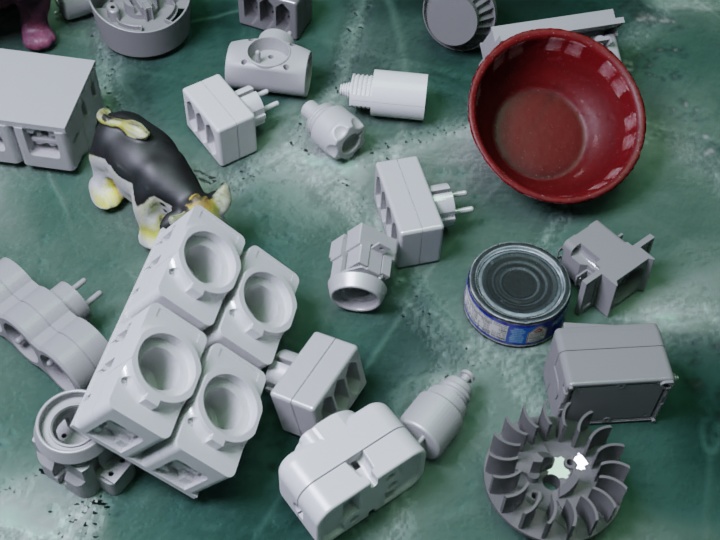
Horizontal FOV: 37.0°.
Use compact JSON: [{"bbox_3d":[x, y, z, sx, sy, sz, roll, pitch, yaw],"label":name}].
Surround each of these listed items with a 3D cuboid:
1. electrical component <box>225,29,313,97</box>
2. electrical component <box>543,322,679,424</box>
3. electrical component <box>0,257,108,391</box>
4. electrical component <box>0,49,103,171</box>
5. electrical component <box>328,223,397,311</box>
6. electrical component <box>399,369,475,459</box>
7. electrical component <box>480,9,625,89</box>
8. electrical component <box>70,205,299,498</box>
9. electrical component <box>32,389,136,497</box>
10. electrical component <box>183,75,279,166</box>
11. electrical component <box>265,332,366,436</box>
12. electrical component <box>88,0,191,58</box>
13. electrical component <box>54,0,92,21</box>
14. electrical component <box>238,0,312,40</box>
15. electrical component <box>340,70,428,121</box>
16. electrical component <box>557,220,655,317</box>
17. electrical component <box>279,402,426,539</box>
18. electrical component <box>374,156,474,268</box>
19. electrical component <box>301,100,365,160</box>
[{"bbox_3d":[-0.084,-0.205,1.036,0.077,0.044,0.079,8,52,4],"label":"electrical component"},{"bbox_3d":[0.193,0.077,0.819,0.096,0.061,0.061,-3,53,-4],"label":"electrical component"},{"bbox_3d":[-0.236,0.034,0.842,0.138,0.052,0.074,35,59,22],"label":"electrical component"},{"bbox_3d":[-0.319,-0.146,0.971,0.150,0.061,0.089,8,53,4],"label":"electrical component"},{"bbox_3d":[0.000,0.000,0.876,0.048,0.066,0.055,25,56,-27],"label":"electrical component"},{"bbox_3d":[0.060,0.105,0.806,0.040,0.040,0.078,31,58,20],"label":"electrical component"},{"bbox_3d":[0.184,-0.203,1.027,0.121,0.078,0.063,-10,83,-10],"label":"electrical component"},{"bbox_3d":[-0.119,0.054,0.787,0.105,0.060,0.186,37,46,-23],"label":"electrical component"},{"bbox_3d":[-0.201,0.122,0.773,0.078,0.057,0.058,27,56,18],"label":"electrical component"},{"bbox_3d":[-0.112,-0.145,0.986,0.077,0.047,0.065,-28,58,-21],"label":"electrical component"},{"bbox_3d":[-0.046,0.083,0.815,0.077,0.047,0.065,17,53,27],"label":"electrical component"},{"bbox_3d":[-0.215,-0.260,1.060,0.099,0.064,0.099,1,52,-1],"label":"electrical component"},{"bbox_3d":[-0.274,-0.281,1.090,0.078,0.040,0.040,-23,57,-19],"label":"electrical component"},{"bbox_3d":[-0.078,-0.282,1.093,0.066,0.047,0.076,19,54,12],"label":"electrical component"},{"bbox_3d":[0.022,-0.166,1.010,0.081,0.043,0.043,6,53,2],"label":"electrical component"},{"bbox_3d":[0.202,-0.004,0.894,0.081,0.042,0.064,-31,56,-24],"label":"electrical component"},{"bbox_3d":[-0.008,0.141,0.768,0.095,0.053,0.059,-30,59,-22],"label":"electrical component"},{"bbox_3d":[0.059,-0.053,0.923,0.076,0.047,0.083,-10,54,-10],"label":"electrical component"},{"bbox_3d":[-0.028,-0.132,0.983,0.043,0.043,0.062,-34,59,-25],"label":"electrical component"}]
